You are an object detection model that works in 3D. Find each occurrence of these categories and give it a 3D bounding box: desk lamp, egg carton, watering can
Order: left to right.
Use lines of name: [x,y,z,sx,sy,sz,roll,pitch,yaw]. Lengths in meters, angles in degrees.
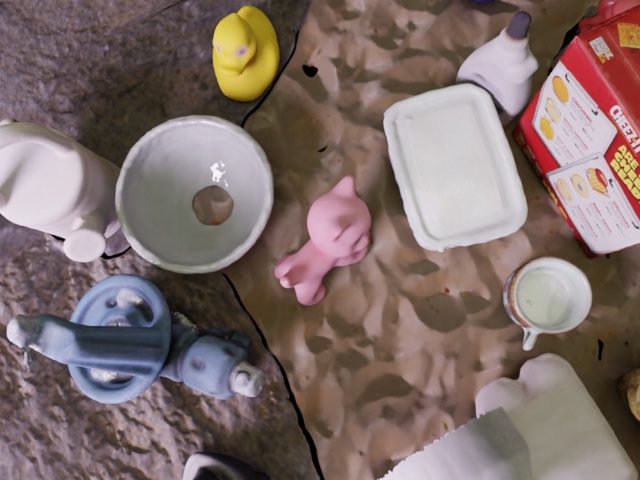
watering can: [-0.266,-0.056,0.567,0.172,0.194,0.101,29,85,9]
desk lamp: [0.140,0.239,0.474,0.118,0.213,0.203,-31,80,0]
egg carton: [0.221,0.192,0.546,0.107,0.069,0.150,-31,80,0]

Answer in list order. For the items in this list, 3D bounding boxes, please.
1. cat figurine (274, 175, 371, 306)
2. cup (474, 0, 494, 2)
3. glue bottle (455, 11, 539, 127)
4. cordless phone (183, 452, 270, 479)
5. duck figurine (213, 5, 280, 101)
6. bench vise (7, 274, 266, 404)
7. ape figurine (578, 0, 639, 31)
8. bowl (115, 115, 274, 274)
cat figurine: [0.005,0.002,0.572,0.067,0.118,0.128,42,87,10]
cup: [0.197,-0.297,0.611,0.117,0.095,0.092,19,83,8]
glue bottle: [0.177,-0.169,0.554,0.078,0.173,0.037,43,87,10]
cordless phone: [-0.108,0.277,0.506,0.094,0.185,0.148,2,81,6]
duck figurine: [-0.088,-0.216,0.630,0.077,0.086,0.105,10,82,7]
bench vise: [-0.157,0.088,0.522,0.207,0.220,0.121,-1,81,5]
ape figurine: [0.309,-0.220,0.590,0.076,0.092,0.078,34,86,10]
bowl: [-0.125,-0.043,0.613,0.167,0.075,0.167,-1,81,5]
